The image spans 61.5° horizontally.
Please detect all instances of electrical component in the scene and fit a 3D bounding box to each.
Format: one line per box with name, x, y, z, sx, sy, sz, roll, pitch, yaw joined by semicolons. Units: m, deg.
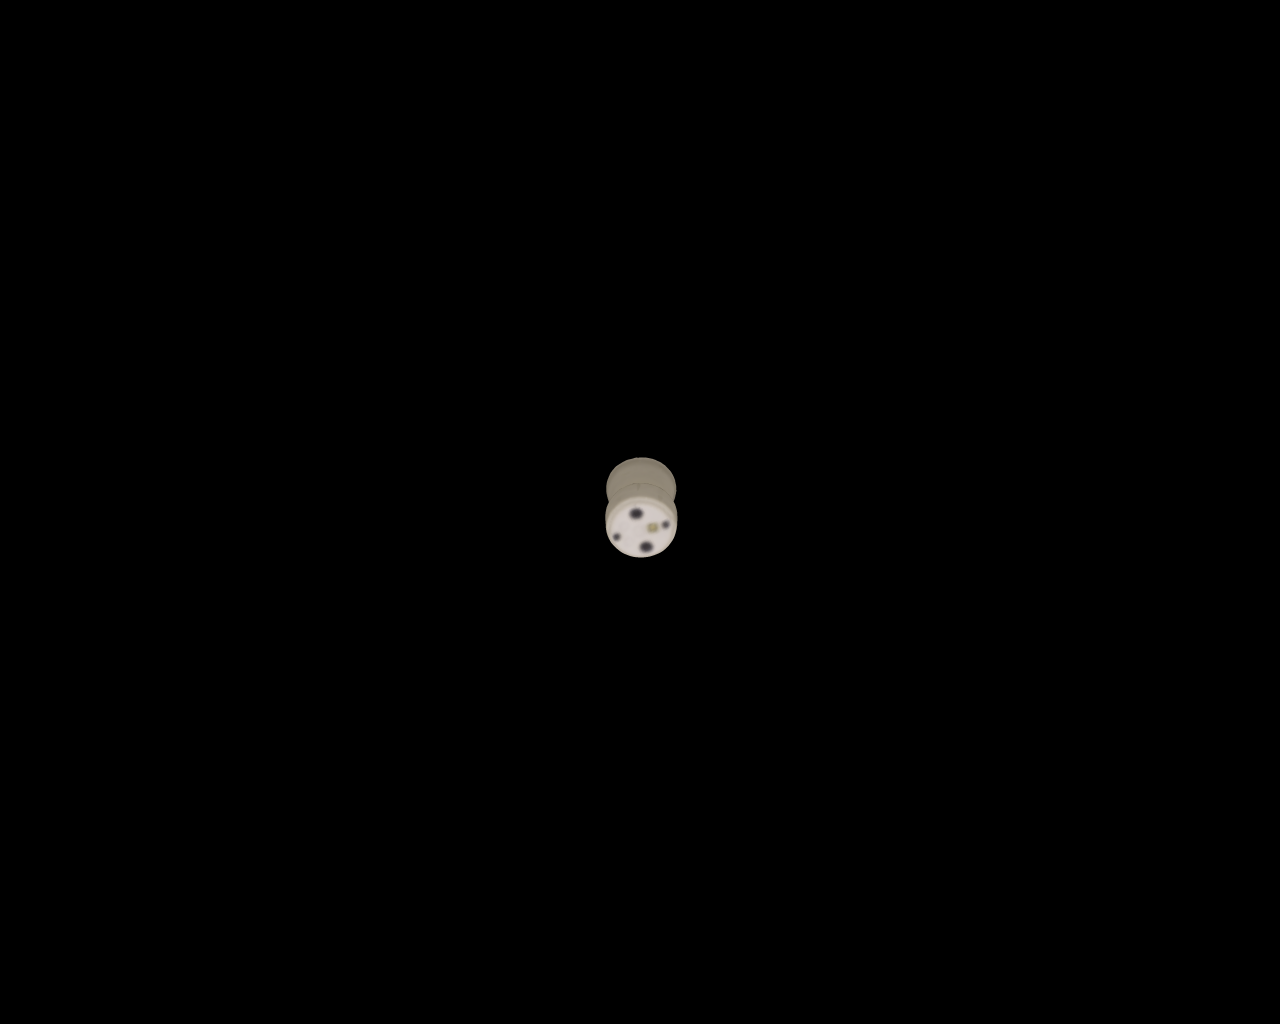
electrical component;0.001;-0.003;0.650;0.045;0.044;0.055;0;29;0
